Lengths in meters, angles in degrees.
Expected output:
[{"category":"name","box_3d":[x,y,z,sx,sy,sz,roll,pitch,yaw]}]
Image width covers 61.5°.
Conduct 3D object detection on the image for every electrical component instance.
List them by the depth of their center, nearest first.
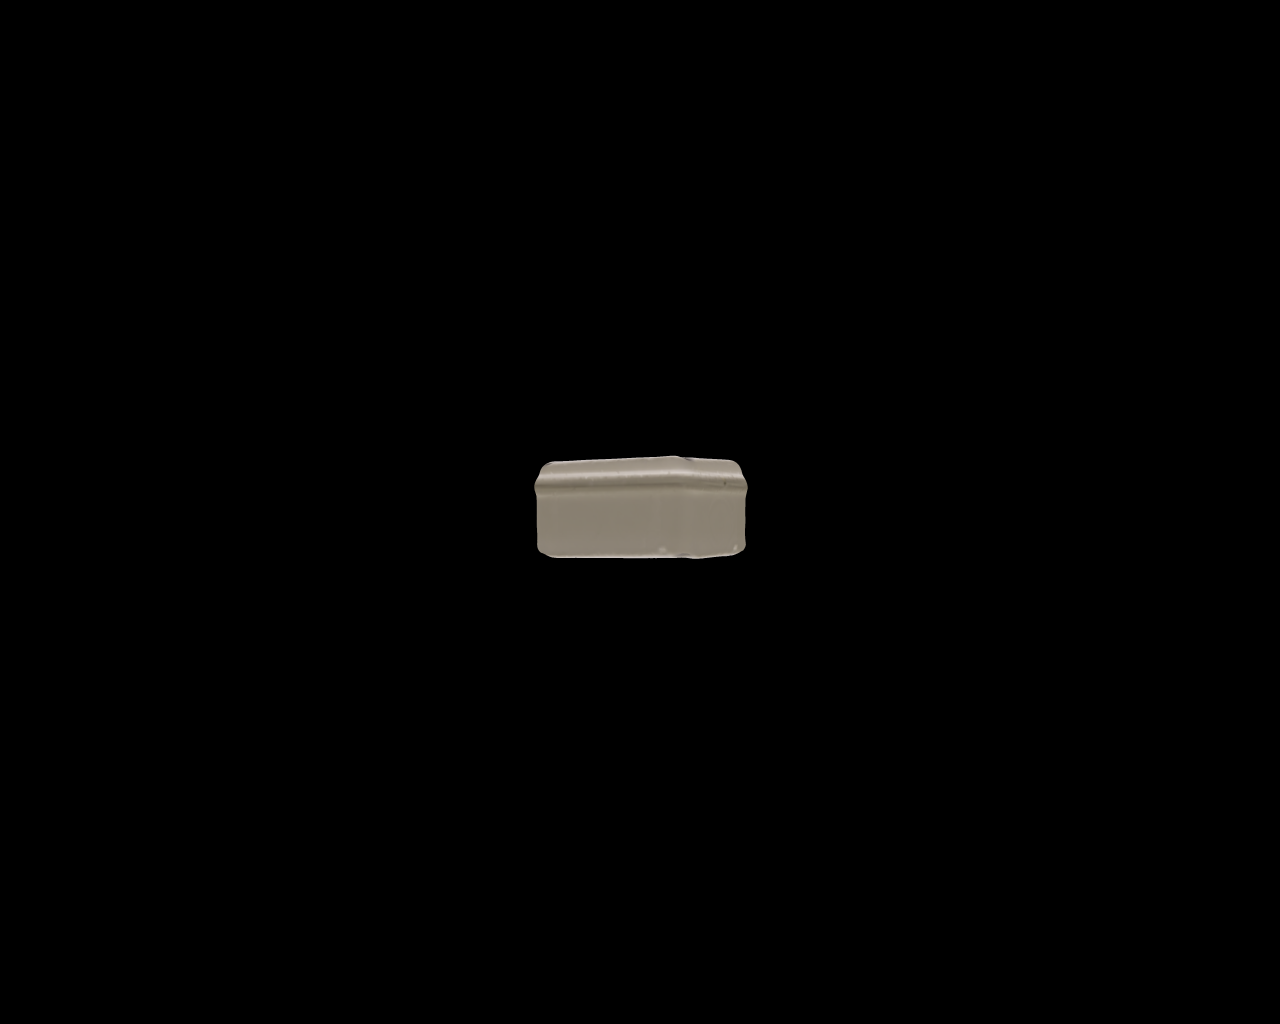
[{"category":"electrical component","box_3d":[0.001,-0.003,0.650,0.113,0.057,0.078,0,0,32]}]
